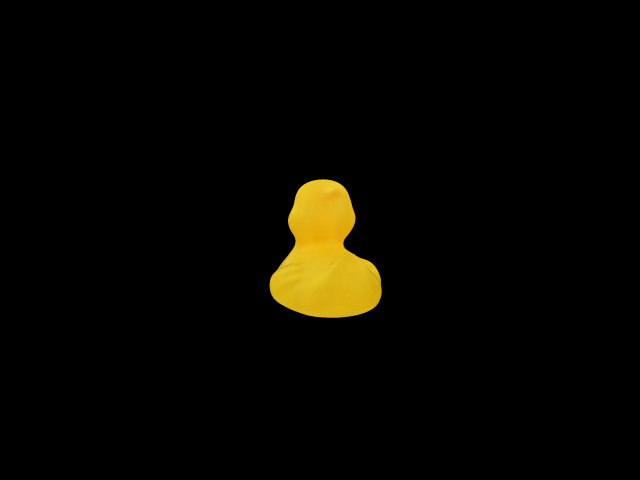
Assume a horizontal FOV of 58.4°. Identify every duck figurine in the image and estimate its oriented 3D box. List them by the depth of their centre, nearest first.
[{"bbox_3d":[0.004,0.001,0.400,0.078,0.086,0.104,-4,12,-19],"label":"duck figurine"}]
